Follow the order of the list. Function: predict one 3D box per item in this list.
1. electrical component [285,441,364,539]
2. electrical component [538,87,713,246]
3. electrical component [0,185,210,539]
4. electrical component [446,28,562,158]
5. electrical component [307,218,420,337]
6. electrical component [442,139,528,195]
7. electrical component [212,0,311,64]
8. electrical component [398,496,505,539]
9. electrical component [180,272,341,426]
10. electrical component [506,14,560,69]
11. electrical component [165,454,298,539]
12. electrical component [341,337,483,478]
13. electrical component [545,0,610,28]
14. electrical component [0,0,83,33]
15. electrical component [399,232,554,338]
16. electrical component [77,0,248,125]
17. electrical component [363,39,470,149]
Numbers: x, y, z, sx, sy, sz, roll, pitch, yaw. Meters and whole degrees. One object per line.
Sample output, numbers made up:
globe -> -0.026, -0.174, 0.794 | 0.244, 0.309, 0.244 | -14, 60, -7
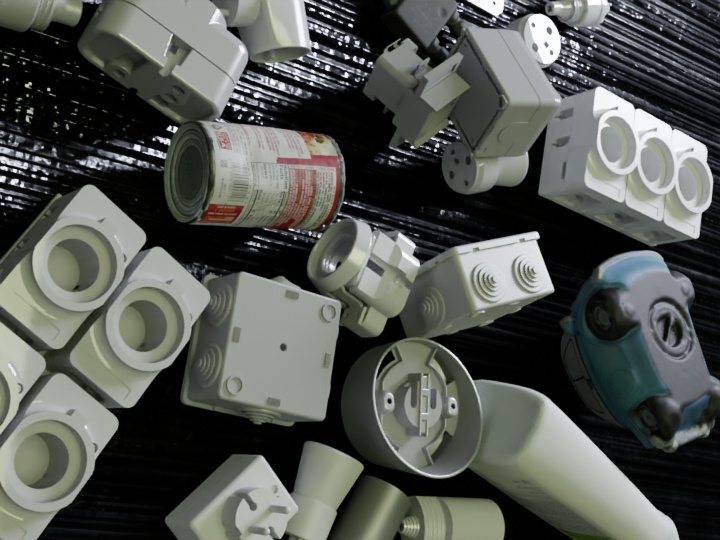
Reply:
electrical component -> -0.030, 0.154, 0.730 | 0.044, 0.044, 0.065 | 33, 71, -28
electrical component -> 0.236, -0.088, 0.942 | 0.150, 0.062, 0.089 | 20, 72, -32
electrical component -> -0.182, 0.053, 0.621 | 0.105, 0.060, 0.186 | 45, 60, -22
electrical component -> 0.103, -0.140, 0.825 | 0.061, 0.061, 0.096 | -5, 56, -31
electrical component -> 0.000, 0.000, 0.763 | 0.057, 0.058, 0.078 | 36, 64, -30
electrical component -> 0.099, -0.085, 0.853 | 0.055, 0.045, 0.045 | -13, 91, -36
electrical component -> -0.076, -0.185, 0.740 | 0.079, 0.044, 0.077 | -8, 88, -36
electrical component -> 0.062, 0.188, 0.789 | 0.081, 0.043, 0.043 | 10, 78, -34
electrical component -> -0.063, 0.053, 0.716 | 0.100, 0.048, 0.099 | 18, 72, -34
electrical component -> 0.130, -0.182, 0.883 | 0.045, 0.055, 0.045 | 5, 81, -35
electrical component -> -0.071, 0.155, 0.677 | 0.066, 0.077, 0.047 | -42, 108, -32
electrical component -> 0.038, 0.098, 0.771 | 0.099, 0.064, 0.099 | 6, 80, -35
electrical component -> 0.188, -0.230, 0.944 | 0.061, 0.035, 0.035 | -12, 91, -35
electrical component -> -0.200, -0.164, 0.649 | 0.062, 0.043, 0.043 | 12, 77, -36
electrical component -> 0.082, 0.014, 0.795 | 0.100, 0.100, 0.048 | -11, 77, -36
electrical component -> -0.124, -0.144, 0.694 | 0.095, 0.054, 0.059 | 35, 65, -27
electrical component -> 0.039, -0.133, 0.800 | 0.064, 0.081, 0.042 | 44, 55, 10
